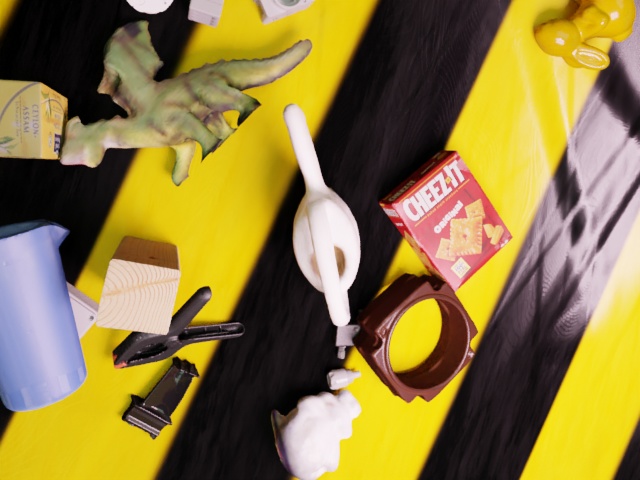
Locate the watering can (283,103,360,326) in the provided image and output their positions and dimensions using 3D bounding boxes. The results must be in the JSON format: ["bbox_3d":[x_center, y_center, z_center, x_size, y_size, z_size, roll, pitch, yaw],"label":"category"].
[{"bbox_3d":[0.002,-0.041,0.819,0.104,0.226,0.345,-11,100,3],"label":"watering can"}]

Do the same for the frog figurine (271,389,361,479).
[{"bbox_3d":[0.002,0.341,0.913,0.159,0.122,0.138,-19,83,-2],"label":"frog figurine"}]

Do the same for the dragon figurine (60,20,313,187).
[{"bbox_3d":[-0.222,-0.244,0.798,0.242,0.121,0.415,42,74,-8],"label":"dragon figurine"}]
